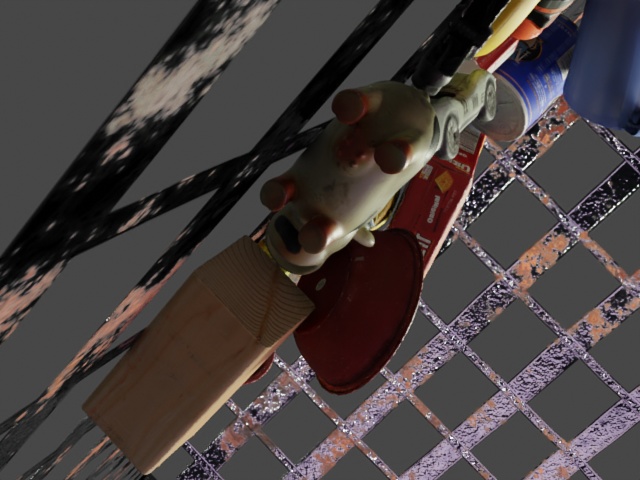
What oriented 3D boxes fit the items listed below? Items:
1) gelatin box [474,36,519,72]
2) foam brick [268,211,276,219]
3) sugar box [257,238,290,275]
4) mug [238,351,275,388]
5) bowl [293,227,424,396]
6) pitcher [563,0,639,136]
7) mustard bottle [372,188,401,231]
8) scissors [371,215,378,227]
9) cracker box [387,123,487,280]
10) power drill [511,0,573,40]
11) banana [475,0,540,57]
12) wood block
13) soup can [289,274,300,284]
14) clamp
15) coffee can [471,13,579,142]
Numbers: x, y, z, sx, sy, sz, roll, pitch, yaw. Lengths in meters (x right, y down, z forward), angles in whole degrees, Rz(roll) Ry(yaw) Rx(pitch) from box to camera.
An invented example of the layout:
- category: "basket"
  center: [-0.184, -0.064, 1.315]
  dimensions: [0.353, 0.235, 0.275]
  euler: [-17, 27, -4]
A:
- category: "gelatin box"
  center: [0.182, -0.200, 1.183]
  dimensions: [0.073, 0.030, 0.089]
  euler: [-44, 176, 6]
- category: "foam brick"
  center: [0.003, -0.032, 0.940]
  dimensions: [0.078, 0.053, 0.051]
  euler: [-41, 175, -37]
- category: "sugar box"
  center: [-0.102, 0.076, 1.039]
  dimensions: [0.176, 0.048, 0.093]
  euler: [-49, 175, 33]
- category: "mug"
  center: [-0.118, 0.127, 1.182]
  dimensions: [0.117, 0.093, 0.082]
  euler: [-7, 162, -28]
- category: "bowl"
  center: [0.021, 0.052, 0.943]
  dimensions: [0.162, 0.055, 0.162]
  euler: [-45, -150, 34]
- category: "pitcher"
  center: [0.352, -0.242, 1.162]
  dimensions: [0.144, 0.149, 0.243]
  euler: [-36, 145, -30]
- category: "mustard bottle"
  center: [0.058, -0.043, 1.338]
  dimensions: [0.096, 0.058, 0.191]
  euler: [-47, 176, 6]
- category: "scissors"
  center: [0.044, -0.085, 0.995]
  dimensions: [0.202, 0.016, 0.096]
  euler: [82, 12, -59]
- category: "cracker box"
  center: [0.144, -0.064, 1.335]
  dimensions: [0.213, 0.072, 0.164]
  euler: [-61, 175, -61]
- category: "power drill"
  center: [0.254, -0.275, 0.982]
  dimensions: [0.187, 0.057, 0.184]
  euler: [-41, 179, -8]
- category: "banana"
  center: [0.161, -0.209, 0.890]
  dimensions: [0.198, 0.037, 0.069]
  euler: [-47, -160, 53]
- category: "wood block"
  center: [-0.109, 0.104, 0.938]
  dimensions: [0.206, 0.090, 0.090]
  euler: [-47, 174, 33]
- category: "soup can"
  center: [-0.007, 0.001, 1.067]
  dimensions: [0.068, 0.068, 0.102]
  euler: [-43, 176, -26]
- category: "clamp"
  center: [0.106, -0.154, 0.818]
  dimensions: [0.164, 0.036, 0.210]
  euler: [-51, 180, -16]
- category: "coffee can"
  center: [0.248, -0.202, 1.304]
  dimensions: [0.140, 0.103, 0.103]
  euler: [-43, 175, -26]
